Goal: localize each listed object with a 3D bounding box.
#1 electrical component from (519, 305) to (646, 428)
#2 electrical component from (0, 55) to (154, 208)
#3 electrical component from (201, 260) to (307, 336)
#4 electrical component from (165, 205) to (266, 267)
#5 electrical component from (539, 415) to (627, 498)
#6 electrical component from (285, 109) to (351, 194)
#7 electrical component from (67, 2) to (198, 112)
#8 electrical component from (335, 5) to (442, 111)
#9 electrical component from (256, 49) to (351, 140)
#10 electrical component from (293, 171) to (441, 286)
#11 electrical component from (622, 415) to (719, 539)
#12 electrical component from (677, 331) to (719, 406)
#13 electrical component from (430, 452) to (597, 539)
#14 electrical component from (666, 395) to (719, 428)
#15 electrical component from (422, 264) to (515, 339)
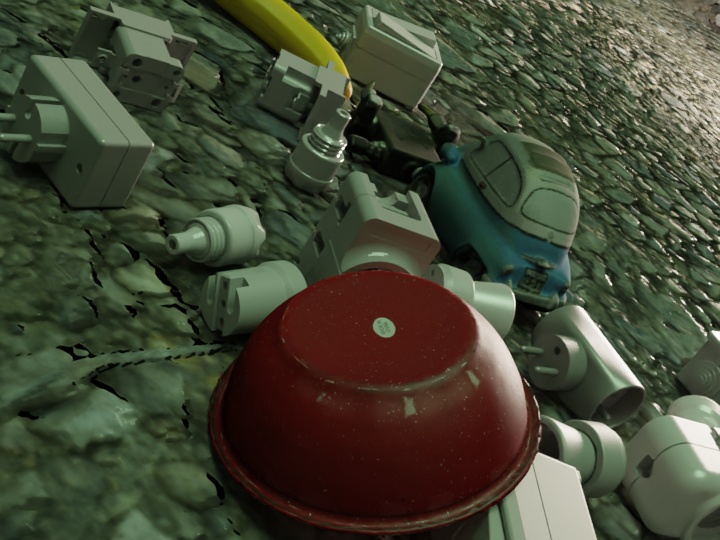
[{"bbox_3d":[0.138,0.062,0.710,0.079,0.043,0.077,10,35,-37],"label":"electrical component"},{"bbox_3d":[-0.174,-0.078,0.602,0.076,0.047,0.083,-5,46,-51],"label":"electrical component"},{"bbox_3d":[-0.057,0.016,0.583,0.046,0.040,0.040,-6,46,-44],"label":"electrical component"},{"bbox_3d":[-0.085,-0.018,0.614,0.035,0.035,0.061,46,32,22],"label":"electrical component"},{"bbox_3d":[0.119,0.107,0.616,0.055,0.045,0.045,12,34,-36],"label":"electrical component"},{"bbox_3d":[-0.026,-0.086,0.756,0.035,0.061,0.035,25,28,-15],"label":"electrical component"},{"bbox_3d":[-0.153,-0.144,0.739,0.081,0.042,0.063,10,39,-36],"label":"electrical component"},{"bbox_3d":[0.024,-0.204,1.004,0.096,0.061,0.061,24,29,-17],"label":"electrical component"},{"bbox_3d":[-0.046,-0.139,0.845,0.064,0.042,0.081,24,28,-9],"label":"electrical component"},{"bbox_3d":[0.000,0.000,0.614,0.050,0.089,0.055,18,31,-27],"label":"electrical component"},{"bbox_3d":[0.212,0.135,0.661,0.095,0.053,0.059,17,31,-29],"label":"electrical component"},{"bbox_3d":[0.305,0.097,0.827,0.100,0.048,0.099,8,37,-40],"label":"electrical component"},{"bbox_3d":[0.069,0.126,0.513,0.061,0.061,0.096,24,29,-17],"label":"electrical component"},{"bbox_3d":[0.226,0.113,0.727,0.040,0.040,0.046,34,33,2],"label":"electrical component"},{"bbox_3d":[0.066,0.023,0.696,0.055,0.045,0.045,18,31,-26],"label":"electrical component"}]
